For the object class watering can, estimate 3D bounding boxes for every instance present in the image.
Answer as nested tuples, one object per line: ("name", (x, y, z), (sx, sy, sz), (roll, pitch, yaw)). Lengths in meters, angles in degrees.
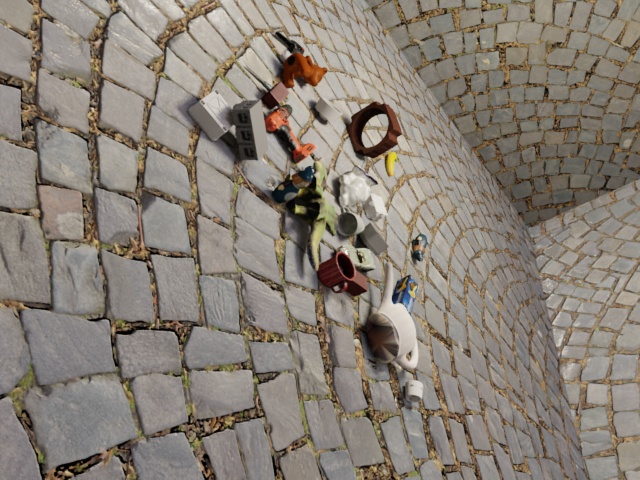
("watering can", (0.223, 0.247, 1.628), (0.225, 0.103, 0.350), (-3, 74, -56))

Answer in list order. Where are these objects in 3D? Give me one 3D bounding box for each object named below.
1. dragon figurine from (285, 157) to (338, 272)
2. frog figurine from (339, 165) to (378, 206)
("dragon figurine", (0.005, -0.081, 1.615), (0.241, 0.121, 0.417), (25, 54, -56))
("frog figurine", (0.117, -0.178, 1.874), (0.161, 0.123, 0.135), (-55, 128, -18))
